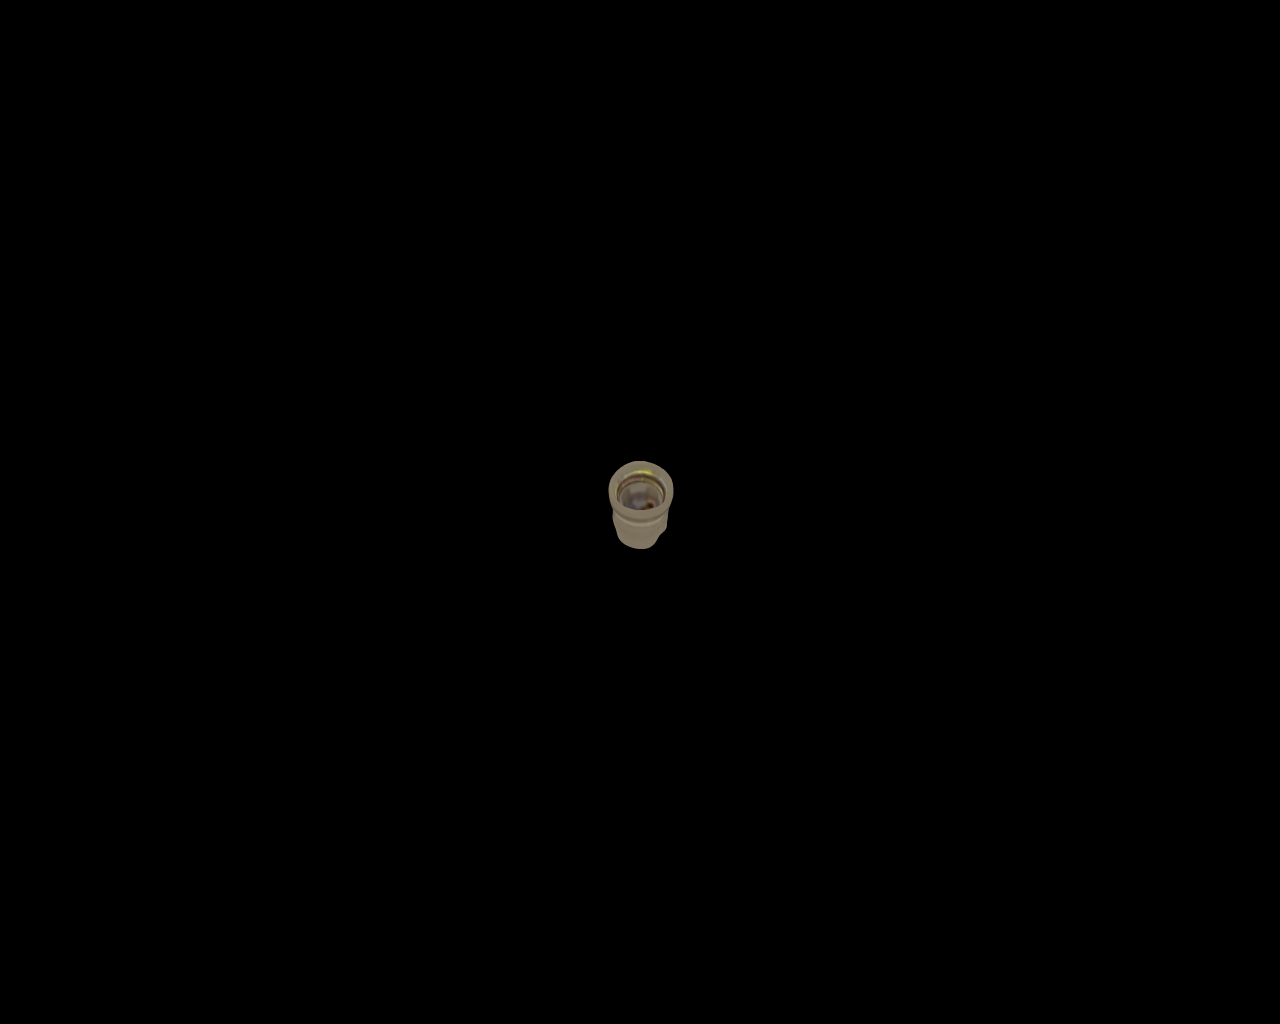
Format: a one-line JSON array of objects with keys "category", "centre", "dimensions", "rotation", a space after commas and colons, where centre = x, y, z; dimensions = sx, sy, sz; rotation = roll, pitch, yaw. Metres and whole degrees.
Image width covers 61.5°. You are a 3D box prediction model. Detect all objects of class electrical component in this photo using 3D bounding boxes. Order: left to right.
[{"category": "electrical component", "centre": [0.001, -0.003, 0.650], "dimensions": [0.040, 0.040, 0.046], "rotation": [0, -36, 0]}]
